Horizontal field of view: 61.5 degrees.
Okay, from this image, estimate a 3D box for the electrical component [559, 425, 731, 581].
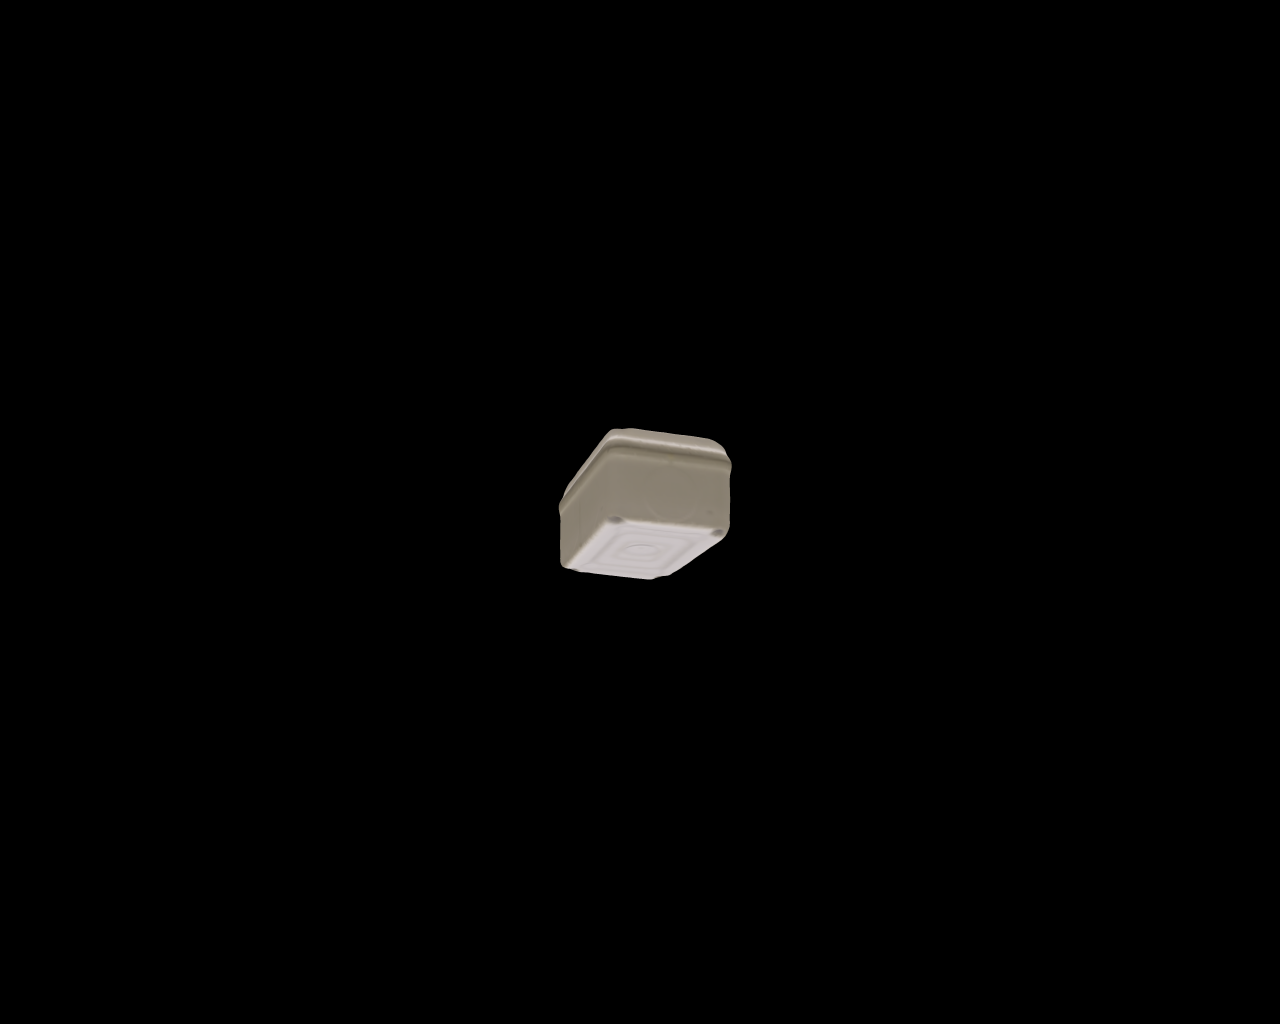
[{"bbox_3d":[0.001,-0.003,0.650,0.078,0.057,0.113,7,-21,-18],"label":"electrical component"}]
